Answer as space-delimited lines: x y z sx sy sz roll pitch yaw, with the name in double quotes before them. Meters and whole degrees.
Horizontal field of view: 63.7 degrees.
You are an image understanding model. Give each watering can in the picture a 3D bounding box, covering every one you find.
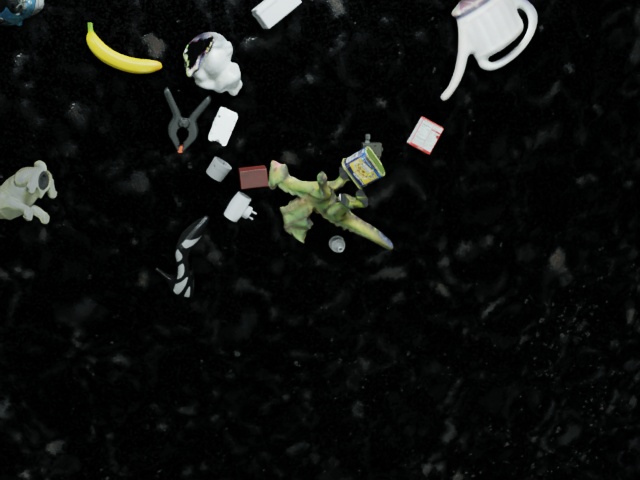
"watering can" 0.439 -0.562 1.424 0.347 0.105 0.221 -37 111 1

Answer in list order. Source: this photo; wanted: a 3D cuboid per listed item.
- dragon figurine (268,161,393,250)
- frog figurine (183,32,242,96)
"dragon figurine" 0.005 -0.075 1.486 0.240 0.125 0.406 -29 108 31
"frog figurine" -0.265 -0.450 1.327 0.158 0.124 0.137 19 97 -55
